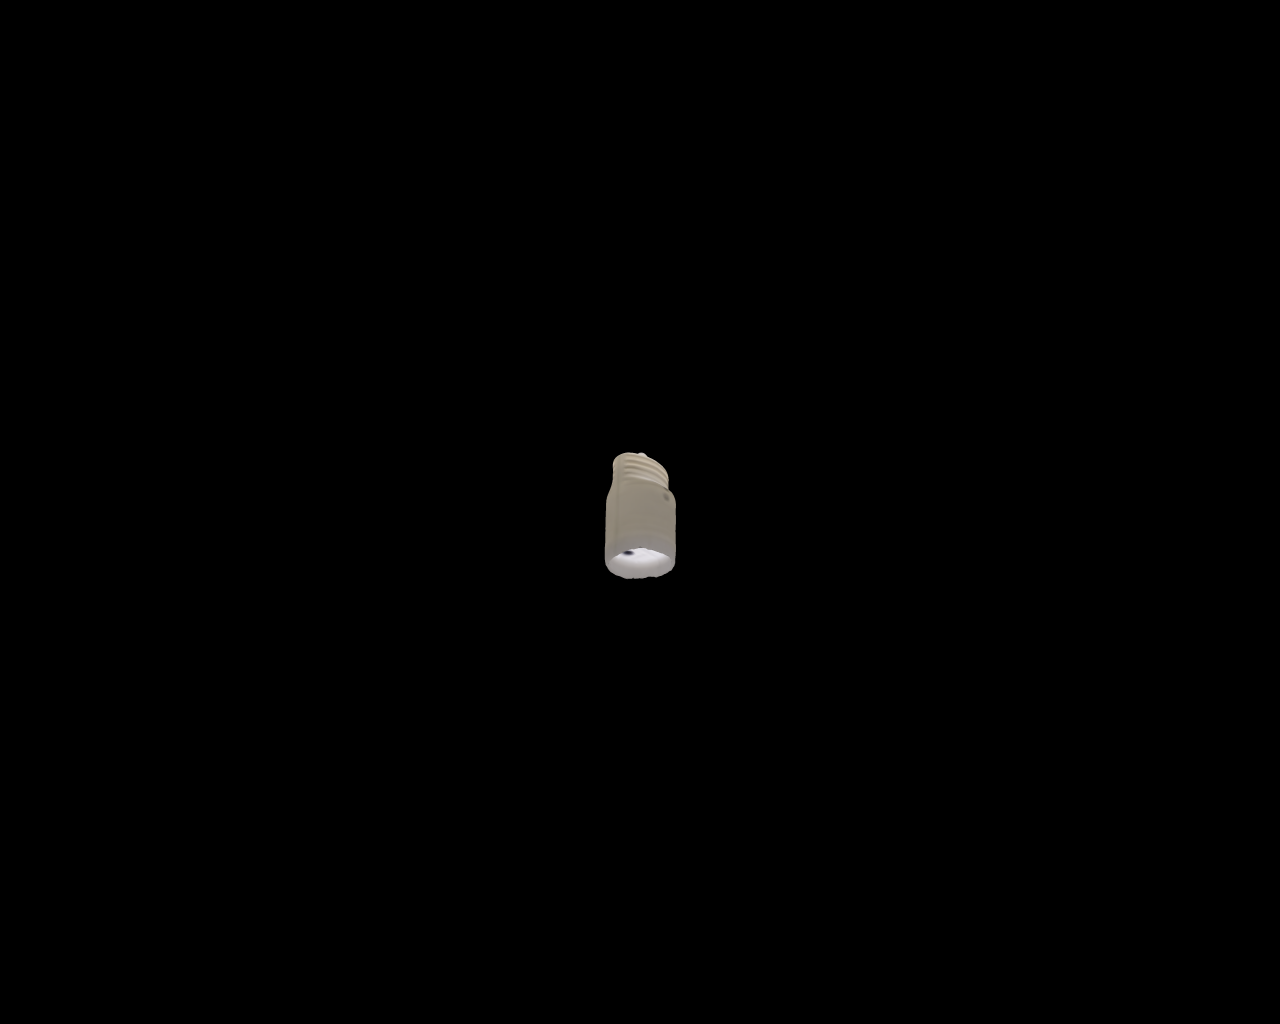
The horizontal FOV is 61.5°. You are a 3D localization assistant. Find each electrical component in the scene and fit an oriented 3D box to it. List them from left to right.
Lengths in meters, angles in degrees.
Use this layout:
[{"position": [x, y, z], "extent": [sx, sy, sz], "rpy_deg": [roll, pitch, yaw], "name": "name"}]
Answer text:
[{"position": [0.001, -0.003, 0.650], "extent": [0.043, 0.081, 0.043], "rpy_deg": [0, -30, 0], "name": "electrical component"}]
